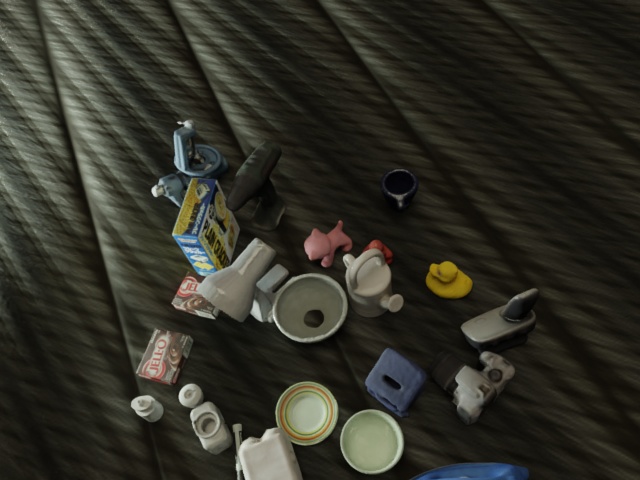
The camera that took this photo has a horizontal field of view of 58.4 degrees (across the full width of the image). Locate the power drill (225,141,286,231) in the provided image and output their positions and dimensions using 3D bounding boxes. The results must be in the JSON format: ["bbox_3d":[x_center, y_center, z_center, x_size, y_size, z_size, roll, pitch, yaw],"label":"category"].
[{"bbox_3d":[-0.148,-0.116,1.398,0.075,0.209,0.230,12,61,16],"label":"power drill"}]

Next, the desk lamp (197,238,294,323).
[{"bbox_3d":[-0.150,0.099,1.263,0.117,0.214,0.203,35,69,26],"label":"desk lamp"}]

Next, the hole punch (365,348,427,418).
[{"bbox_3d":[0.156,0.293,1.172,0.108,0.091,0.101,33,69,25],"label":"hole punch"}]

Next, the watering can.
[{"bbox_3d":[0.112,0.088,1.243,0.172,0.194,0.101,23,65,21],"label":"watering can"}]

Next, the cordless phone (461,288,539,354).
[{"bbox_3d":[0.370,0.155,1.168,0.147,0.185,0.094,-24,58,-6],"label":"cordless phone"}]

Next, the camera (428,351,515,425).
[{"bbox_3d":[0.299,0.273,1.157,0.136,0.101,0.143,38,71,26],"label":"camera"}]

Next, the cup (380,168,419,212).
[{"bbox_3d":[0.196,-0.104,1.406,0.091,0.095,0.117,-4,58,6],"label":"cup"}]

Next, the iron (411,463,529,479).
[{"bbox_3d":[0.255,0.454,1.029,0.258,0.142,0.118,-3,58,7],"label":"iron"}]

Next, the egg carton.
[{"bbox_3d":[-0.095,0.452,1.125,0.107,0.069,0.150,-23,58,-6],"label":"egg carton"}]

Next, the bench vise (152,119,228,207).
[{"bbox_3d":[-0.339,-0.191,1.466,0.121,0.220,0.208,24,65,21],"label":"bench vise"}]

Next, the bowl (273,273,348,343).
[{"bbox_3d":[-0.017,0.163,1.287,0.167,0.075,0.167,-4,58,6],"label":"bowl"}]

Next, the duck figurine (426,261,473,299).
[{"bbox_3d":[0.290,0.082,1.283,0.104,0.086,0.077,16,62,17],"label":"duck figurine"}]

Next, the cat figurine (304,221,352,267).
[{"bbox_3d":[0.012,0.005,1.354,0.128,0.118,0.067,-42,62,-16],"label":"cat figurine"}]

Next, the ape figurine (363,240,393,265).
[{"bbox_3d":[0.130,0.033,1.334,0.077,0.092,0.076,-2,58,7],"label":"ape figurine"}]
